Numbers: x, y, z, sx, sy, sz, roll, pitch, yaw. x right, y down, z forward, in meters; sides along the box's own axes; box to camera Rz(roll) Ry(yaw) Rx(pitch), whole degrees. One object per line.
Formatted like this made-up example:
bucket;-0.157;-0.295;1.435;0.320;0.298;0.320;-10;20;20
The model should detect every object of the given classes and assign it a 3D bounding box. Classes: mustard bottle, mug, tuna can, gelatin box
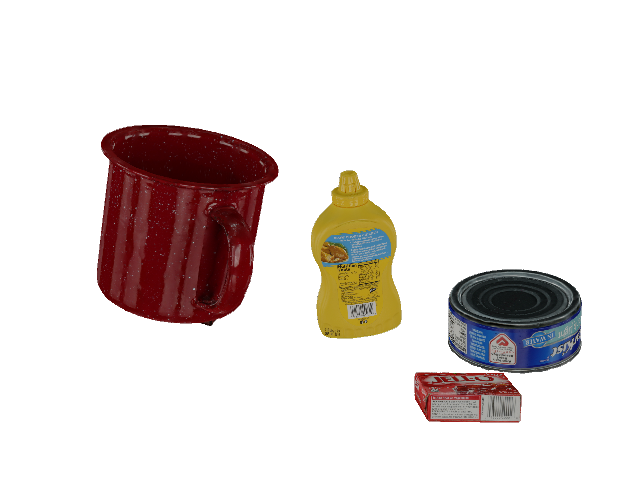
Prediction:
mustard bottle;0.038;0.014;1.202;0.096;0.192;0.058;-7;24;-5
mug;-0.068;-0.004;0.560;0.093;0.081;0.117;-5;27;-36
tuna can;0.125;0.050;0.688;0.086;0.034;0.086;-3;23;1
gelatin box;0.136;0.145;0.998;0.089;0.030;0.073;1;8;-3

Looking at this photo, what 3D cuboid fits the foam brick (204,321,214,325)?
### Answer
foam brick;-0.111;0.025;0.850;0.078;0.051;0.053;17;30;10
